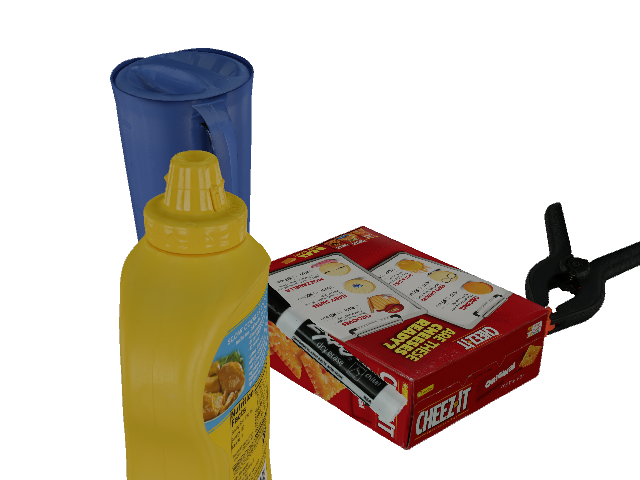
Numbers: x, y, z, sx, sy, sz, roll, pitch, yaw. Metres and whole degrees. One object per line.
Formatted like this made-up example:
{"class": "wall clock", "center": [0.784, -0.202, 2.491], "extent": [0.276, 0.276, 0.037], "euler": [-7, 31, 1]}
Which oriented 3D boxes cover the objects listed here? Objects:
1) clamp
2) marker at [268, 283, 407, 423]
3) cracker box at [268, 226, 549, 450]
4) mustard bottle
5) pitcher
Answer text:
{"class": "clamp", "center": [0.254, 0.027, 1.100], "extent": [0.120, 0.039, 0.171], "euler": [28, 51, 31]}
{"class": "marker", "center": [0.001, 0.067, 0.659], "extent": [0.121, 0.020, 0.020], "euler": [39, 11, 14]}
{"class": "cracker box", "center": [0.050, 0.071, 0.877], "extent": [0.163, 0.072, 0.214], "euler": [-21, 33, -38]}
{"class": "mustard bottle", "center": [-0.051, 0.055, 0.452], "extent": [0.058, 0.192, 0.096], "euler": [9, 26, 15]}
{"class": "pitcher", "center": [-0.124, -0.053, 1.041], "extent": [0.145, 0.243, 0.149], "euler": [8, 32, 15]}
